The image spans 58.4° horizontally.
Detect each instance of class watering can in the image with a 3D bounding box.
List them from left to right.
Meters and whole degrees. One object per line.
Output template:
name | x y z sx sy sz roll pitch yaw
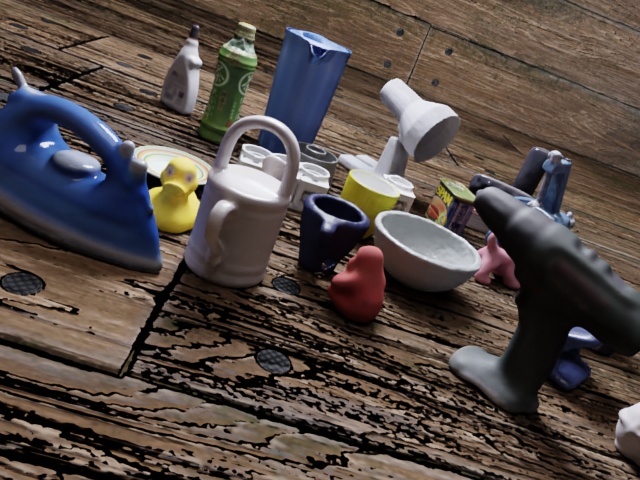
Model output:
watering can | -0.085 -0.054 0.669 0.101 0.194 0.172 16 24 -14

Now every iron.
iron | -0.265 -0.081 0.638 0.258 0.141 0.119 27 24 12

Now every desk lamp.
desk lamp | 0.165 -0.213 1.196 0.202 0.213 0.118 38 28 32

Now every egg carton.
egg carton | 0.410 0.234 0.639 0.151 0.069 0.107 11 26 -24

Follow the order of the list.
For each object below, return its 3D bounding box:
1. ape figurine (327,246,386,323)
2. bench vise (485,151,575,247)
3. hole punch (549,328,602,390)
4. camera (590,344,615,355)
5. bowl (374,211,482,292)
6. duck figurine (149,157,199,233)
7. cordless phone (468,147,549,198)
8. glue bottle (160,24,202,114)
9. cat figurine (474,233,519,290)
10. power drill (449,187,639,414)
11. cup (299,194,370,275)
ape figurine | 0.052 0.048 0.699 0.078 0.092 0.076 9 26 -26
bench vise | 0.428 -0.068 1.108 0.121 0.220 0.208 36 27 30
hole punch | 0.321 0.129 0.759 0.100 0.091 0.109 38 28 32
camera | 0.393 0.091 0.889 0.137 0.101 0.143 13 25 -19
bowl | 0.147 0.028 0.845 0.167 0.075 0.167 18 24 -8
duck figurine | -0.185 -0.068 0.747 0.077 0.086 0.104 18 24 -9
cordless phone | 0.430 -0.139 1.304 0.147 0.185 0.094 25 24 8
glue bottle | -0.271 -0.349 1.160 0.078 0.173 0.037 32 26 22
cat figurine | 0.323 0.017 0.966 0.128 0.118 0.067 9 27 -27
power drill | 0.233 0.079 0.644 0.229 0.208 0.076 34 27 26
cup | 0.007 0.003 0.752 0.091 0.095 0.118 23 24 2
